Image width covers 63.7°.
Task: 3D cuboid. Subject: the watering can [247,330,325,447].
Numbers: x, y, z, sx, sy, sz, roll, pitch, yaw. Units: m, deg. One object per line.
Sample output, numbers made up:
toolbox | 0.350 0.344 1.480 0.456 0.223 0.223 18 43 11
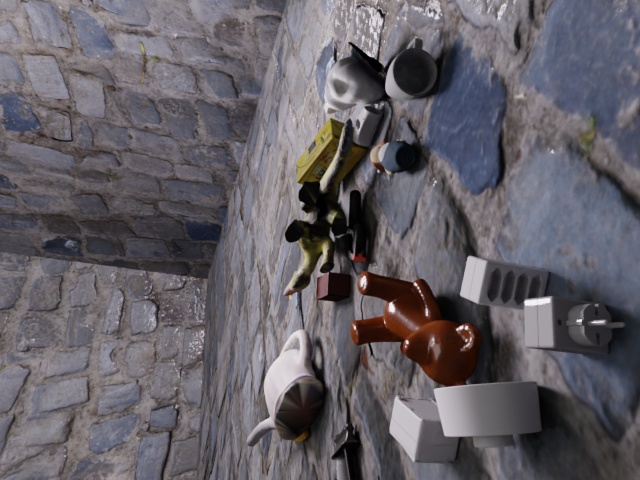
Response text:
watering can | -0.087 0.389 1.221 0.103 0.226 0.346 19 97 -20

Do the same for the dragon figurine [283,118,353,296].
dragon figurine | 0.004 -0.059 1.164 0.122 0.243 0.411 20 90 -1

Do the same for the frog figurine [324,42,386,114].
frog figurine | 0.063 -0.325 1.119 0.157 0.137 0.124 -46 63 29
